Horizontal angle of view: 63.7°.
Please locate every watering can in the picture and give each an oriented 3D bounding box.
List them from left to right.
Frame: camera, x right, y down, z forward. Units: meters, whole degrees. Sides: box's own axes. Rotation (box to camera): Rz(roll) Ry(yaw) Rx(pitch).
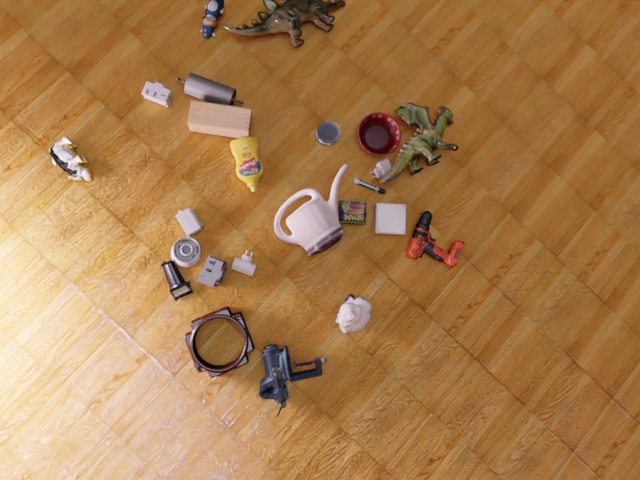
[{"bbox_3d":[0.005,-0.090,1.781,0.346,0.104,0.225,-35,84,9],"label":"watering can"}]

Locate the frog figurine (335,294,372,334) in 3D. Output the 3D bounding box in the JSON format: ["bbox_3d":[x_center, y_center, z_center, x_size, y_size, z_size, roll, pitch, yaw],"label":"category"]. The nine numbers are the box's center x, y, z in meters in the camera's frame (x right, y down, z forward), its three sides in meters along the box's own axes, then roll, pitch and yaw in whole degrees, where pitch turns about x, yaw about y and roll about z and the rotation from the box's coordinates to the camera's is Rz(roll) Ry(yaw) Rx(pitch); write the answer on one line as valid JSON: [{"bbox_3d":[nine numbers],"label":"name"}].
[{"bbox_3d":[0.120,0.256,1.750,0.138,0.159,0.122,-40,93,-9],"label":"frog figurine"}]

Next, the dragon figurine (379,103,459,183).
[{"bbox_3d":[0.344,-0.375,1.863,0.413,0.121,0.244,-23,85,-23],"label":"dragon figurine"}]
